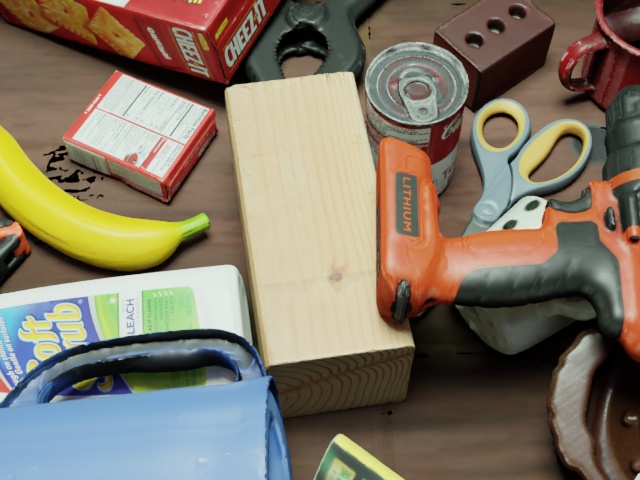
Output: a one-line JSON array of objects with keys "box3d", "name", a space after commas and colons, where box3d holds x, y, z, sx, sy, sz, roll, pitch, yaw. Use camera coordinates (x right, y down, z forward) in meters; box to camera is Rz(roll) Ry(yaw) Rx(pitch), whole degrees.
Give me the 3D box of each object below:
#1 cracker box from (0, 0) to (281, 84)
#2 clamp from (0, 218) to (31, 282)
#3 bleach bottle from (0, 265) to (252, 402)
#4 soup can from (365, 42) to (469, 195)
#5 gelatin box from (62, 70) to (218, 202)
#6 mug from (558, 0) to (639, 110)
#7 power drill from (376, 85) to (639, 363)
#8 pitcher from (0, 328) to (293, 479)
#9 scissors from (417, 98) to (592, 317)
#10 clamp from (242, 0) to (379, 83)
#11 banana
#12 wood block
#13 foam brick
[{"box3d": [-0.129, -0.222, 0.822, 0.214, 0.072, 0.164, 19, 66, 22], "name": "cracker box"}, {"box3d": [-0.289, 0.016, 0.727, 0.171, 0.039, 0.120, -25, 69, -18], "name": "clamp"}, {"box3d": [-0.169, 0.080, 0.674, 0.251, 0.068, 0.102, -8, 73, 1], "name": "bleach bottle"}, {"box3d": [0.063, -0.078, 0.738, 0.068, 0.102, 0.068, 0, 60, 0], "name": "soup can"}, {"box3d": [-0.130, -0.077, 0.783, 0.089, 0.030, 0.073, 23, 62, 14], "name": "gelatin box"}, {"box3d": [0.229, -0.138, 0.782, 0.117, 0.081, 0.093, -20, 62, -11], "name": "mug"}, {"box3d": [0.126, -0.018, 0.626, 0.187, 0.057, 0.184, 2, 59, 2], "name": "power drill"}, {"box3d": [-0.135, 0.136, 0.569, 0.243, 0.149, 0.145, -3, 100, 2], "name": "pitcher"}, {"box3d": [0.110, -0.035, 0.762, 0.201, 0.016, 0.096, -36, 64, -19], "name": "scissors"}, {"box3d": [-0.019, -0.169, 0.830, 0.164, 0.036, 0.210, 9, 57, 9], "name": "clamp"}, {"box3d": [-0.178, -0.025, 0.752, 0.198, 0.037, 0.069, 25, 46, 13], "name": "banana"}, {"box3d": [-0.005, 0.001, 0.702, 0.090, 0.090, 0.206, -7, 60, -5], "name": "wood block"}, {"box3d": [0.130, -0.145, 0.805, 0.078, 0.051, 0.053, -35, 66, -18], "name": "foam brick"}]
